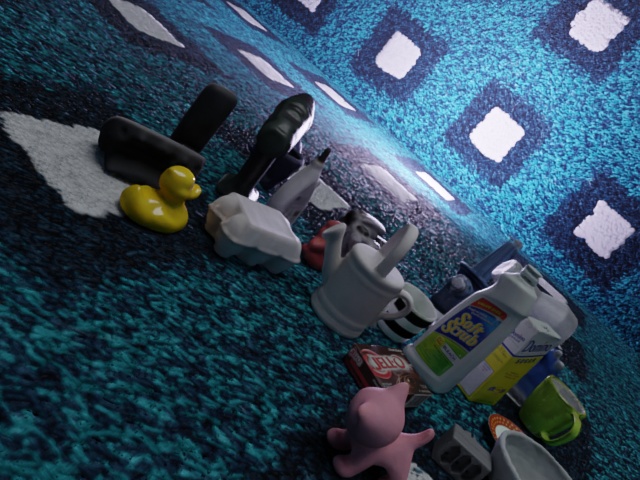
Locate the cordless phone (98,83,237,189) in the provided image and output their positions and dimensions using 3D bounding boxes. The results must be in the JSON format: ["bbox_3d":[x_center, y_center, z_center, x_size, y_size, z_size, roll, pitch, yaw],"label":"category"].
[{"bbox_3d":[-0.216,-0.165,0.823,0.148,0.185,0.094,24,25,-38],"label":"cordless phone"}]

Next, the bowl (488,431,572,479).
[{"bbox_3d":[0.286,0.349,0.779,0.168,0.074,0.167,35,20,-14],"label":"bowl"}]

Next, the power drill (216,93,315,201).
[{"bbox_3d":[-0.089,-0.162,1.010,0.076,0.208,0.229,36,20,-10],"label":"power drill"}]

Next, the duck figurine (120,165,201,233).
[{"bbox_3d":[-0.206,-0.063,0.767,0.105,0.086,0.077,12,33,-52],"label":"duck figurine"}]

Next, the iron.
[{"bbox_3d":[0.427,0.229,1.194,0.119,0.141,0.257,22,26,-41],"label":"iron"}]

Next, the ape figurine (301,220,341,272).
[{"bbox_3d":[0.009,0.004,1.003,0.076,0.092,0.078,49,22,25],"label":"ape figurine"}]

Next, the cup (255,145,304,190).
[{"bbox_3d":[-0.100,-0.150,1.137,0.118,0.095,0.091,11,34,-54],"label":"cup"}]

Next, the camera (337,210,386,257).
[{"bbox_3d":[0.094,0.015,1.117,0.137,0.100,0.143,31,21,-22],"label":"camera"}]

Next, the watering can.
[{"bbox_3d":[0.074,0.047,0.875,0.173,0.194,0.100,31,21,-22],"label":"watering can"}]

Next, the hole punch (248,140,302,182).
[{"bbox_3d":[-0.090,-0.193,1.254,0.109,0.091,0.101,26,23,-33],"label":"hole punch"}]

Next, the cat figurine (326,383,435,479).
[{"bbox_3d":[0.070,0.209,0.628,0.128,0.117,0.067,30,21,-25],"label":"cat figurine"}]

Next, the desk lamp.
[{"bbox_3d":[0.354,0.155,1.115,0.203,0.213,0.118,39,19,-3],"label":"desk lamp"}]

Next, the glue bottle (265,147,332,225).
[{"bbox_3d":[-0.033,-0.096,1.021,0.037,0.173,0.078,48,21,23],"label":"glue bottle"}]

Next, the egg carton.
[{"bbox_3d":[-0.099,-0.009,0.869,0.151,0.069,0.107,21,27,-42],"label":"egg carton"}]

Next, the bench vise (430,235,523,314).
[{"bbox_3d":[0.360,0.088,1.264,0.121,0.219,0.208,43,20,8],"label":"bench vise"}]
